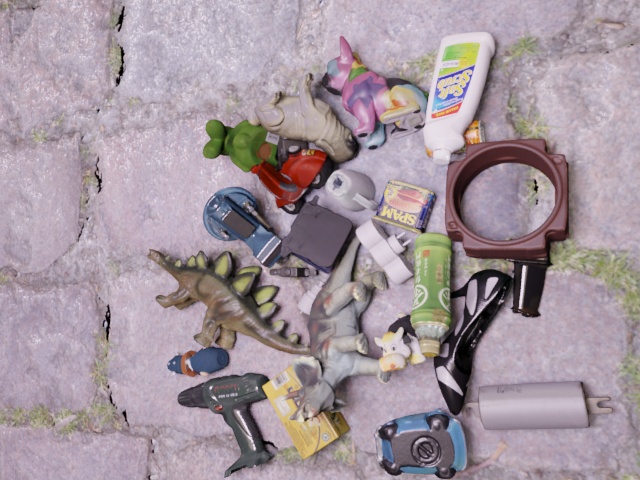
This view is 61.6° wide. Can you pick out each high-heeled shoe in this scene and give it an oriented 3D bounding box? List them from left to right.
[{"bbox_3d":[0.280,0.176,0.942,0.145,0.086,0.248,-19,63,42],"label":"high-heeled shoe"}]

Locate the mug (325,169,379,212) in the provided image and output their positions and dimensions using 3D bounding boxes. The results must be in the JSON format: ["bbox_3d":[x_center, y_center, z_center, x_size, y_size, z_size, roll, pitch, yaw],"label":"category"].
[{"bbox_3d":[0.062,-0.093,1.066,0.110,0.107,0.081,46,106,22],"label":"mug"}]

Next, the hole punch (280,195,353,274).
[{"bbox_3d":[-0.002,-0.003,1.077,0.116,0.092,0.142,28,82,11],"label":"hole punch"}]

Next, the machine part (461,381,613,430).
[{"bbox_3d":[0.362,0.282,0.917,0.243,0.079,0.079,-9,83,24],"label":"machine part"}]

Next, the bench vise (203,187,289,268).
[{"bbox_3d":[-0.164,-0.041,1.150,0.128,0.223,0.241,-59,37,7],"label":"bench vise"}]

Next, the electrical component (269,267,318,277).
[{"bbox_3d":[-0.055,0.068,1.131,0.094,0.063,0.021,0,86,24],"label":"electrical component"}]

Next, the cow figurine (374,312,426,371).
[{"bbox_3d":[0.151,0.181,0.972,0.068,0.167,0.098,-22,79,27],"label":"cow figurine"}]

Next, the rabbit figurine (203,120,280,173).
[{"bbox_3d":[-0.185,-0.204,1.178,0.170,0.159,0.121,16,103,40],"label":"rabbit figurine"}]

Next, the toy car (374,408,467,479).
[{"bbox_3d":[0.183,0.367,0.978,0.162,0.103,0.109,-10,85,12],"label":"toy car"}]

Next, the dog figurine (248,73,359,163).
[{"bbox_3d":[-0.031,-0.218,1.091,0.172,0.121,0.190,-25,103,19],"label":"dog figurine"}]

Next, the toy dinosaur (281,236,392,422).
[{"bbox_3d":[0.030,0.168,1.043,0.192,0.131,0.405,-19,47,32],"label":"toy dinosaur"}]

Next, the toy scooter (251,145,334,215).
[{"bbox_3d":[-0.064,-0.135,1.095,0.135,0.075,0.184,34,135,-12],"label":"toy scooter"}]

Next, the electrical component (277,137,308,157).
[{"bbox_3d":[-0.047,-0.191,1.147,0.045,0.078,0.102,-15,73,54],"label":"electrical component"}]

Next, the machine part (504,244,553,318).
[{"bbox_3d":[0.368,0.068,0.953,0.084,0.039,0.138,2,85,16],"label":"machine part"}]

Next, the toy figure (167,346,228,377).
[{"bbox_3d":[-0.282,0.280,1.224,0.155,0.064,0.057,-15,118,28],"label":"toy figure"}]

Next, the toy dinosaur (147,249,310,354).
[{"bbox_3d":[-0.197,0.140,1.172,0.472,0.105,0.198,35,97,15],"label":"toy dinosaur"}]

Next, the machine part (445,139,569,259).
[{"bbox_3d":[0.324,-0.071,0.938,0.201,0.087,0.201,0,77,25],"label":"machine part"}]

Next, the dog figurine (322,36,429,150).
[{"bbox_3d":[0.104,-0.306,1.065,0.192,0.108,0.219,-21,75,23],"label":"dog figurine"}]

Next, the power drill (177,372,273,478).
[{"bbox_3d":[-0.196,0.399,1.171,0.232,0.086,0.207,-25,69,18],"label":"power drill"}]

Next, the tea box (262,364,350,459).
[{"bbox_3d":[-0.029,0.342,1.097,0.098,0.068,0.170,-38,73,19],"label":"tea box"}]
